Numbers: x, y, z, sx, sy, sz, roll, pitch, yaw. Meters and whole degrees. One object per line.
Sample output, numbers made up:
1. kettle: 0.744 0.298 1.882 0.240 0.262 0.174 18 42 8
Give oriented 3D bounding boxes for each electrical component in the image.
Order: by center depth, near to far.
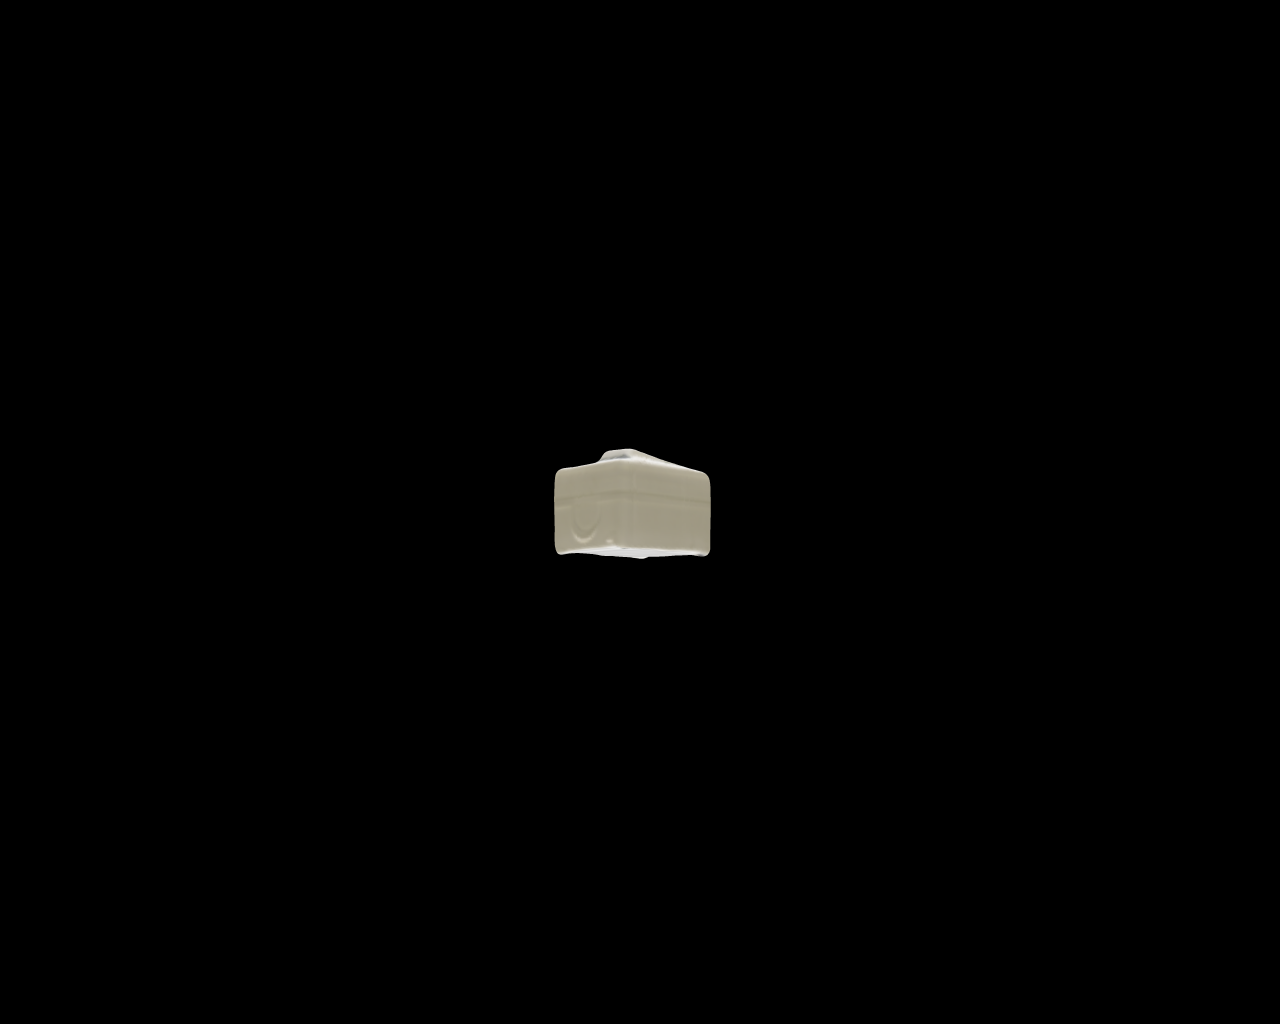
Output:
1. electrical component: 0.001 -0.003 0.650 0.061 0.061 0.096 -6 -9 43
